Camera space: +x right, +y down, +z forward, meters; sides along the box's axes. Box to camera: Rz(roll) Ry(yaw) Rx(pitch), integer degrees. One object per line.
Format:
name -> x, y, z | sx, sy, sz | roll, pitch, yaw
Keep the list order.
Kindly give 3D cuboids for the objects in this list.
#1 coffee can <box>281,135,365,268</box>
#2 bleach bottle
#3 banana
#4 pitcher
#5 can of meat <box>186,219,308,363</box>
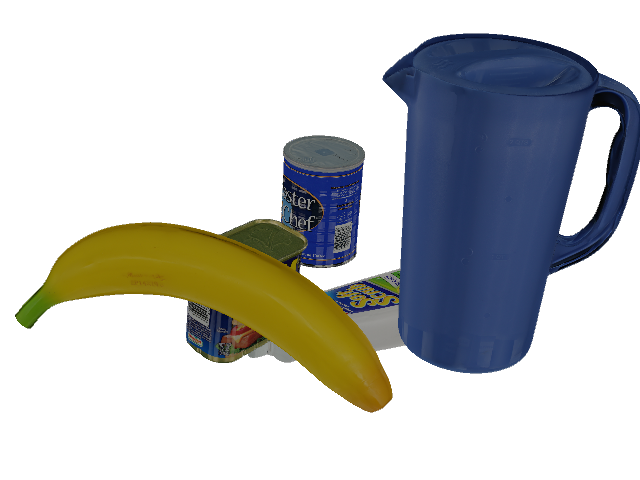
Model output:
coffee can -> 0.001, -0.050, 1.362 | 0.103, 0.140, 0.103 | 3, 28, -2
bleach bottle -> 0.038, 0.089, 1.182 | 0.250, 0.068, 0.103 | -13, 31, -25
banana -> -0.054, 0.031, 0.547 | 0.198, 0.070, 0.037 | 13, 11, 5
pitcher -> 0.133, -0.024, 0.803 | 0.144, 0.243, 0.149 | -19, 36, -35
can of meat -> -0.062, 0.041, 0.865 | 0.058, 0.084, 0.101 | 28, 35, 31
